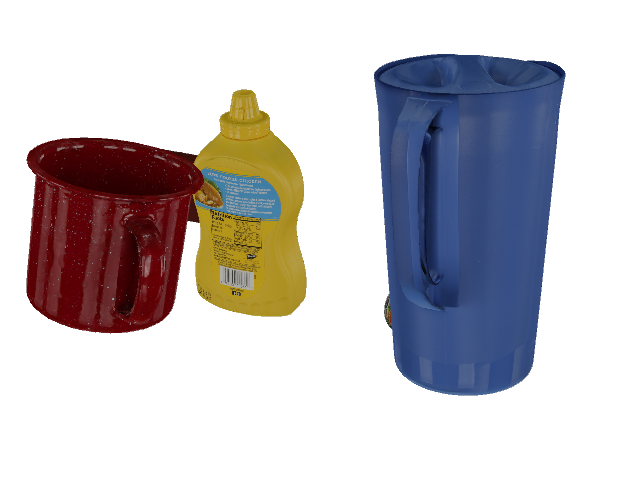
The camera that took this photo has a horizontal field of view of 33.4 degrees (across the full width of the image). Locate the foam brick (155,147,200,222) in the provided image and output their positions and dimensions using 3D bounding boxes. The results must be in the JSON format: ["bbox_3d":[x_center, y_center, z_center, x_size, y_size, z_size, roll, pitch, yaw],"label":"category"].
[{"bbox_3d":[-0.146,-0.057,1.108,0.078,0.051,0.053,11,31,4],"label":"foam brick"}]

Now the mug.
[{"bbox_3d":[-0.109,0.002,0.569,0.093,0.081,0.117,-3,25,-32],"label":"mug"}]

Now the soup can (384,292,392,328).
[{"bbox_3d":[0.114,0.080,0.983,0.068,0.068,0.102,0,25,-31],"label":"soup can"}]

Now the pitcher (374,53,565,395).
[{"bbox_3d":[0.102,-0.009,0.783,0.149,0.243,0.145,-8,21,-15],"label":"pitcher"}]

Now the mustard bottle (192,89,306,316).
[{"bbox_3d":[-0.061,-0.033,0.895,0.096,0.192,0.058,12,29,22],"label":"mustard bottle"}]
